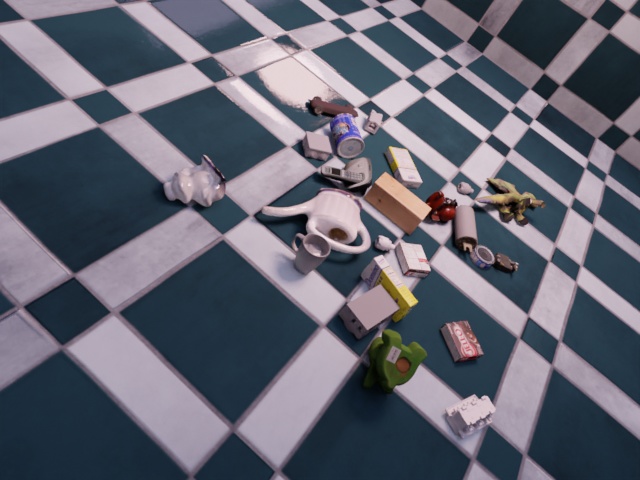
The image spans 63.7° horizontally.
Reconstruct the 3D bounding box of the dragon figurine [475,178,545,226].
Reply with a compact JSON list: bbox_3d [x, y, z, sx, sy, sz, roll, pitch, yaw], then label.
[{"bbox_3d":[0.773,-0.184,2.157,0.409,0.120,0.248,13,29,-22],"label":"dragon figurine"}]

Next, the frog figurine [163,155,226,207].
[{"bbox_3d":[-0.353,-0.148,1.460,0.160,0.121,0.138,-37,82,-9],"label":"frog figurine"}]

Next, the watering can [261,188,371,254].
[{"bbox_3d":[0.005,-0.080,1.581,0.347,0.102,0.230,25,42,-8],"label":"watering can"}]
